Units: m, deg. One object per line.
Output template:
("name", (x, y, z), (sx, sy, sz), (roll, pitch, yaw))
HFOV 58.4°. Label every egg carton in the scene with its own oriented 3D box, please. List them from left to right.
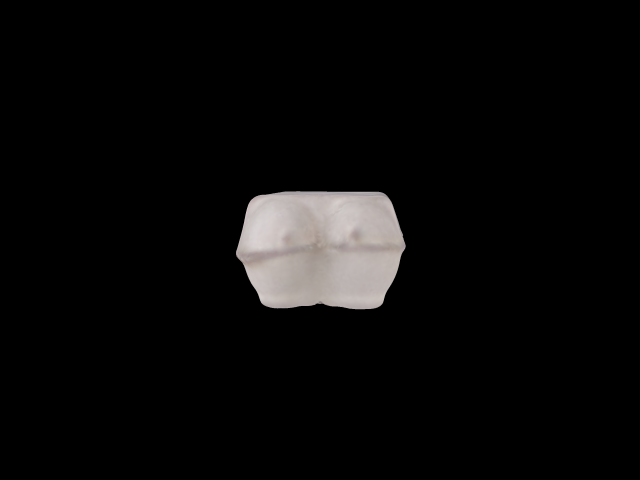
("egg carton", (0.004, 0.001, 0.400), (0.107, 0.069, 0.150), (0, 7, 4))
